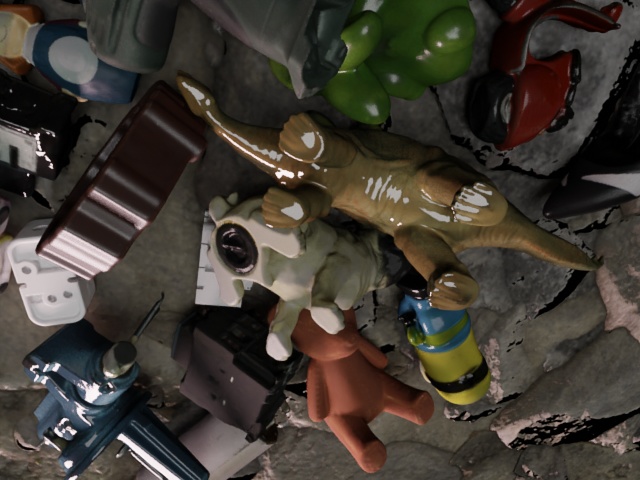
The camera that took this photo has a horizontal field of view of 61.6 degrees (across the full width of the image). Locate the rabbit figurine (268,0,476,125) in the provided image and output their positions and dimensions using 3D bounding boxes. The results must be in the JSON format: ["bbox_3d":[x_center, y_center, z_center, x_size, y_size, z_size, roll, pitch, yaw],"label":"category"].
[{"bbox_3d":[0.039,-0.158,0.462,0.170,0.159,0.121,-12,126,8],"label":"rabbit figurine"}]

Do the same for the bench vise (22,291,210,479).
[{"bbox_3d":[-0.201,0.197,0.566,0.240,0.129,0.223,44,116,-4],"label":"bench vise"}]

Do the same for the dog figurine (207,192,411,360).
[{"bbox_3d":[-0.003,0.001,0.535,0.121,0.190,0.172,-22,100,38],"label":"dog figurine"}]

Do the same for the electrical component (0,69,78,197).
[{"bbox_3d":[-0.265,-0.089,0.485,0.075,0.048,0.119,19,147,-14],"label":"electrical component"}]

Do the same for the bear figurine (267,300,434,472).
[{"bbox_3d":[0.033,0.135,0.602,0.120,0.132,0.195,-33,123,-26],"label":"bear figurine"}]

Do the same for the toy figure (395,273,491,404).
[{"bbox_3d":[0.142,0.114,0.626,0.082,0.089,0.180,-20,118,6],"label":"toy figure"}]

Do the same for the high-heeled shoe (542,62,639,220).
[{"bbox_3d":[0.318,-0.134,0.551,0.249,0.086,0.145,-34,112,2],"label":"high-heeled shoe"}]

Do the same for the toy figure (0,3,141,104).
[{"bbox_3d":[-0.232,-0.165,0.457,0.154,0.058,0.064,18,75,-15],"label":"toy figure"}]

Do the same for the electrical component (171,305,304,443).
[{"bbox_3d":[-0.097,0.136,0.580,0.134,0.058,0.114,30,124,15],"label":"electrical component"}]

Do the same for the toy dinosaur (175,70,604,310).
[{"bbox_3d":[0.095,-0.038,0.485,0.471,0.199,0.105,25,113,-13],"label":"toy dinosaur"}]

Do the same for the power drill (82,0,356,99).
[{"bbox_3d":[-0.062,-0.201,0.342,0.207,0.086,0.231,27,115,5],"label":"power drill"}]

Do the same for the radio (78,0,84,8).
[{"bbox_3d":[-0.174,-0.287,0.402,0.131,0.073,0.229,-31,117,4],"label":"radio"}]

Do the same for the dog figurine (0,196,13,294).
[{"bbox_3d":[-0.394,-0.023,0.465,0.219,0.108,0.191,28,134,-5],"label":"dog figurine"}]

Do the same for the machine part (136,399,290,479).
[{"bbox_3d":[-0.137,0.259,0.653,0.243,0.079,0.079,-40,114,10],"label":"machine part"}]

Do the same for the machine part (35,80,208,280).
[{"bbox_3d":[-0.167,-0.048,0.455,0.056,0.179,0.179,37,104,-26],"label":"machine part"}]

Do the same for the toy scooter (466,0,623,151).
[{"bbox_3d":[0.219,-0.177,0.517,0.135,0.075,0.183,-2,110,-10],"label":"toy scooter"}]
